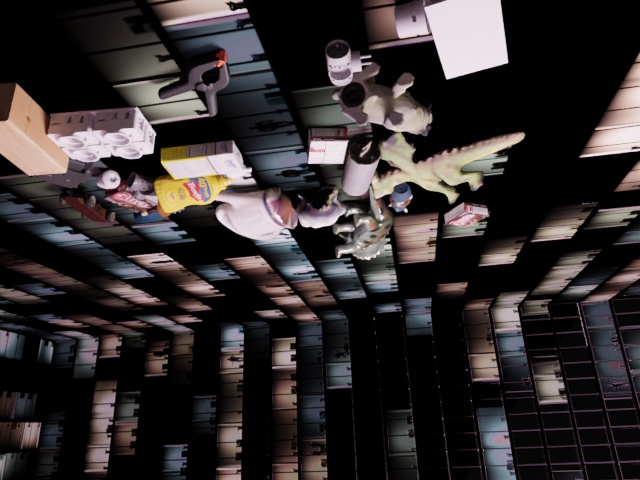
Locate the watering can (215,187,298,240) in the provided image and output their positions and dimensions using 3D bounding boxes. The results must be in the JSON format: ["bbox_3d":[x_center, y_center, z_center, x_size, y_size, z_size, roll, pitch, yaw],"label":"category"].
[{"bbox_3d":[-0.205,-0.091,1.443,0.223,0.106,0.342,-14,146,26],"label":"watering can"}]

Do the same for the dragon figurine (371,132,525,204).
[{"bbox_3d":[0.255,-0.192,1.228,0.242,0.124,0.403,15,154,-19],"label":"dragon figurine"}]

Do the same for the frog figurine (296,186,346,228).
[{"bbox_3d":[0.005,-0.075,1.481,0.138,0.125,0.156,-21,147,-6],"label":"frog figurine"}]
